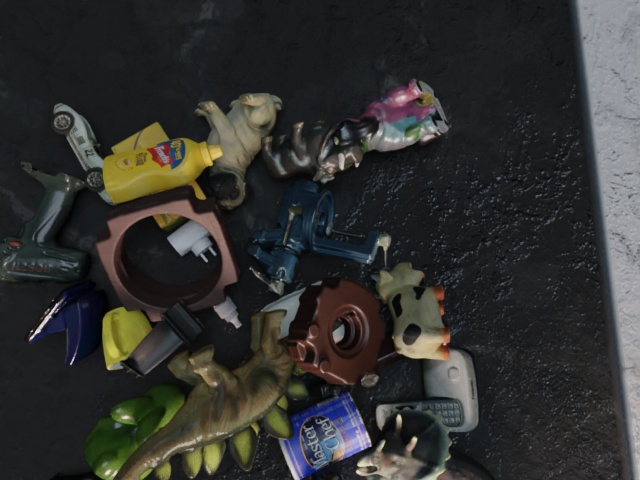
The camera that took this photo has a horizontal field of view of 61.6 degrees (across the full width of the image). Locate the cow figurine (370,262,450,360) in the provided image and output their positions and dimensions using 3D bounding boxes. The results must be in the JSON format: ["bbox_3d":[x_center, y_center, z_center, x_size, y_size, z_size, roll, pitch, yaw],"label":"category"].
[{"bbox_3d":[0.156,0.118,0.946,0.127,0.085,0.195,-3,44,4],"label":"cow figurine"}]

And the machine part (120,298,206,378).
[{"bbox_3d":[-0.254,0.165,0.864,0.139,0.039,0.084,-41,113,-22],"label":"machine part"}]

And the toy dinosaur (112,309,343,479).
[{"bbox_3d":[-0.145,0.251,0.828,0.471,0.105,0.198,-27,91,-25],"label":"toy dinosaur"}]

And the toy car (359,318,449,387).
[{"bbox_3d":[0.136,0.191,0.968,0.202,0.089,0.053,-23,130,-10],"label":"toy car"}]

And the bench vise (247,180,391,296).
[{"bbox_3d":[0.000,0.002,0.940,0.241,0.128,0.223,10,59,17],"label":"bench vise"}]

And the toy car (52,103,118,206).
[{"bbox_3d":[-0.408,-0.152,0.952,0.056,0.073,0.201,-30,87,-9],"label":"toy car"}]

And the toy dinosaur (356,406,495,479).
[{"bbox_3d":[0.222,0.420,0.902,0.405,0.131,0.192,33,109,-11],"label":"toy dinosaur"}]

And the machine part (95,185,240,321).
[{"bbox_3d":[-0.248,0.021,0.898,0.201,0.087,0.201,-16,113,-1],"label":"machine part"}]

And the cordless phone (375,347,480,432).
[{"bbox_3d":[0.187,0.269,0.964,0.184,0.088,0.146,-4,84,-2],"label":"cordless phone"}]

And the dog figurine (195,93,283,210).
[{"bbox_3d":[-0.135,-0.161,0.982,0.172,0.121,0.190,-14,99,-4],"label":"dog figurine"}]

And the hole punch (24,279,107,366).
[{"bbox_3d":[-0.404,0.136,0.895,0.092,0.142,0.115,35,95,1],"label":"hole punch"}]

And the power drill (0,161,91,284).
[{"bbox_3d":[-0.505,-0.028,0.926,0.232,0.086,0.207,14,78,-6],"label":"power drill"}]

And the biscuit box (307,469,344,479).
[{"bbox_3d":[0.011,0.426,0.863,0.059,0.202,0.063,19,81,-2],"label":"biscuit box"}]

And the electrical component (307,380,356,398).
[{"bbox_3d":[0.018,0.258,0.949,0.063,0.094,0.021,-12,85,-35],"label":"electrical component"}]

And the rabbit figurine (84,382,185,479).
[{"bbox_3d":[-0.300,0.300,0.882,0.121,0.159,0.170,38,70,9],"label":"rabbit figurine"}]

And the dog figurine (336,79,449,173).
[{"bbox_3d":[0.113,-0.205,1.006,0.219,0.191,0.108,-21,89,26],"label":"dog figurine"}]

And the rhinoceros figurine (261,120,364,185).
[{"bbox_3d":[-0.016,-0.149,0.931,0.190,0.073,0.112,-6,96,31],"label":"rhinoceros figurine"}]

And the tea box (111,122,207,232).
[{"bbox_3d":[-0.283,-0.111,0.965,0.098,0.068,0.169,-34,87,-8],"label":"tea box"}]

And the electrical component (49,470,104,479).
[{"bbox_3d":[-0.382,0.447,0.894,0.134,0.058,0.114,-2,85,-6],"label":"electrical component"}]

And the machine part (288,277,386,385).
[{"bbox_3d":[0.033,0.148,0.881,0.179,0.056,0.179,7,78,-38],"label":"machine part"}]
